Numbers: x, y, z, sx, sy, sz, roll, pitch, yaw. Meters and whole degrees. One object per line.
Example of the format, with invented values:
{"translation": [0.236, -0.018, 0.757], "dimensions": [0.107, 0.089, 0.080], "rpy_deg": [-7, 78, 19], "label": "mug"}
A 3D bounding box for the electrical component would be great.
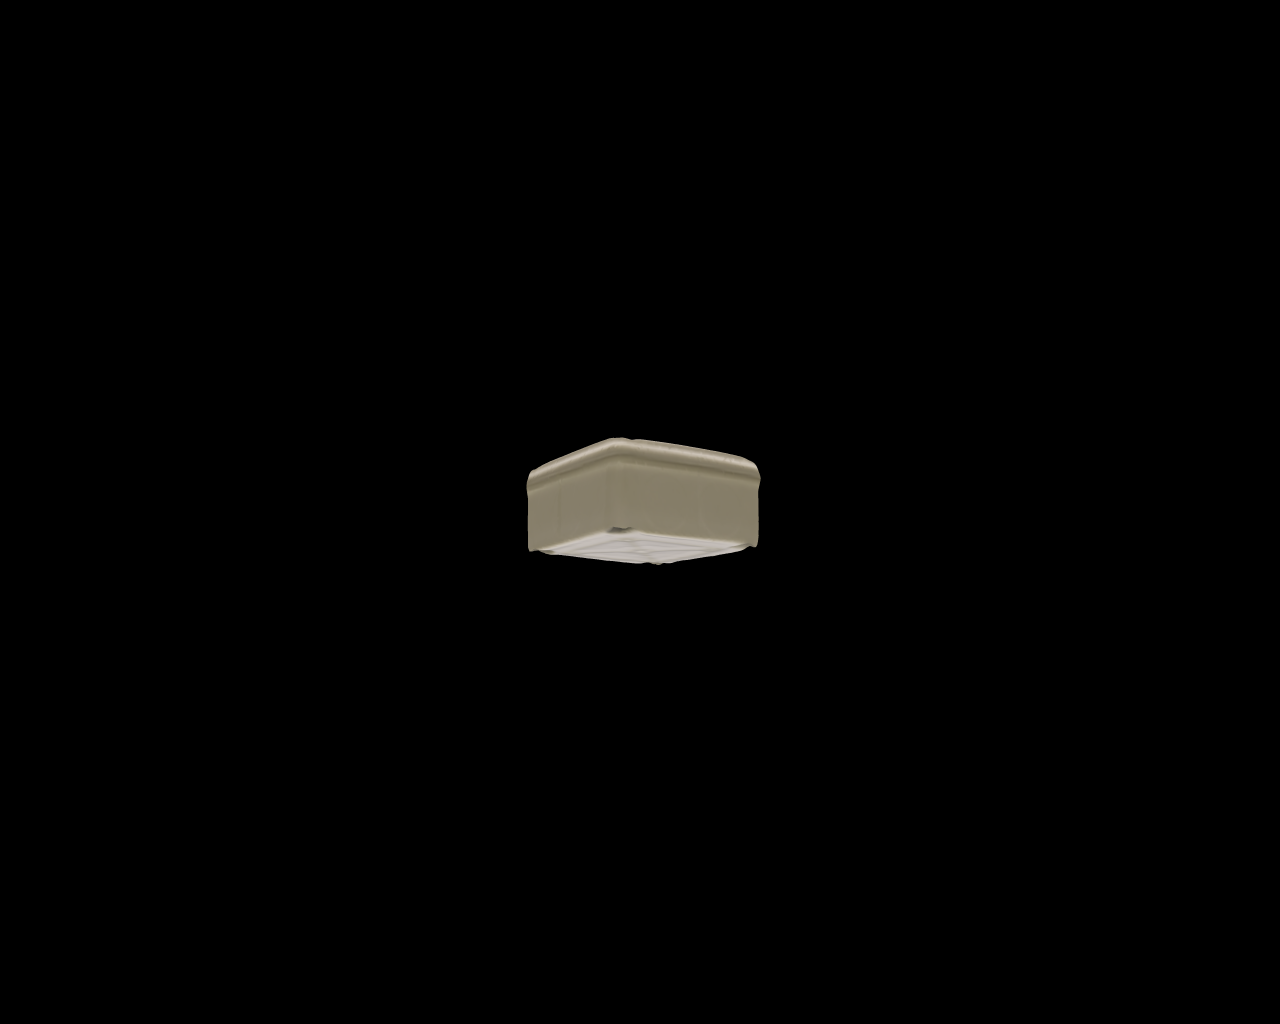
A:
{"translation": [0.001, -0.003, 0.650], "dimensions": [0.109, 0.056, 0.108], "rpy_deg": [8, -14, -35], "label": "electrical component"}
